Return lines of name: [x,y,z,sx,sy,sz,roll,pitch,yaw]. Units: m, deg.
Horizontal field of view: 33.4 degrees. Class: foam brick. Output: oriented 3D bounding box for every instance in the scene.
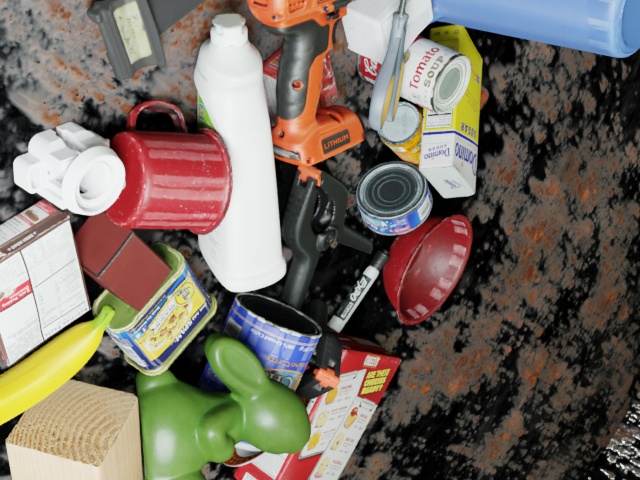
foam brick: [-0.177,0.018,0.936,0.051,0.053,0.078,-53,150,-11]

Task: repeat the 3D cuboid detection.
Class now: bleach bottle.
bleach bottle: [-0.075,-0.079,0.955,0.068,0.103,0.251,-17,132,-22]

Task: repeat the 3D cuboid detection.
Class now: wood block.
wood block: [-0.222,0.238,0.997,0.090,0.091,0.206,-67,164,-51]

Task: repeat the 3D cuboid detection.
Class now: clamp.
clamp: [-0.017,0.143,1.215,0.120,0.039,0.171,-64,-167,11]
clamp: [-0.008,0.001,1.188,0.164,0.036,0.210,-48,149,-22]

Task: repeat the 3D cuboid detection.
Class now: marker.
marker: [0.051,0.063,1.346,0.121,0.020,0.020,-55,149,-7]

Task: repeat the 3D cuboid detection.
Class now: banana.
banana: [-0.260,0.121,0.911,0.197,0.037,0.070,-36,153,-29]

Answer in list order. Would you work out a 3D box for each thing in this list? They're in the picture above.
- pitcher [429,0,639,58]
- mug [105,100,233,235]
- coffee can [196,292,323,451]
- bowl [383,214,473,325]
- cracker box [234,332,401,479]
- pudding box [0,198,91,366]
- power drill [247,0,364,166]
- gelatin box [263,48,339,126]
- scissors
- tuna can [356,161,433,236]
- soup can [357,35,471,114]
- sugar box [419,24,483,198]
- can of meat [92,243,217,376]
pitcher: [0.225,-0.275,1.092,0.144,0.243,0.149,-20,125,-46]
mug: [-0.134,-0.062,0.901,0.081,0.093,0.117,-1,80,-39]
coffee can: [-0.071,0.141,1.150,0.102,0.103,0.140,8,108,-58]
bowl: [0.132,0.029,1.401,0.161,0.055,0.162,-36,142,-35]
cracker box: [-0.002,0.224,1.357,0.164,0.072,0.214,19,99,-60]
pudding box: [-0.240,0.035,0.873,0.089,0.039,0.113,-38,145,-34]
power drill: [0.006,-0.175,0.985,0.184,0.057,0.188,-27,128,-41]
gelatin box: [-0.020,-0.151,1.044,0.073,0.030,0.089,-45,145,-24]
scissors: [0.070,-0.189,1.007,0.096,0.016,0.202,-64,163,-46]
tuna can: [0.085,-0.049,1.235,0.086,0.086,0.033,-49,146,-18]
soup can: [0.099,-0.181,1.124,0.068,0.102,0.068,-36,143,-34]
sugar box: [0.151,-0.145,1.212,0.093,0.048,0.176,37,52,-60]
can of meat: [-0.155,0.064,1.005,0.102,0.058,0.084,-50,146,-18]
